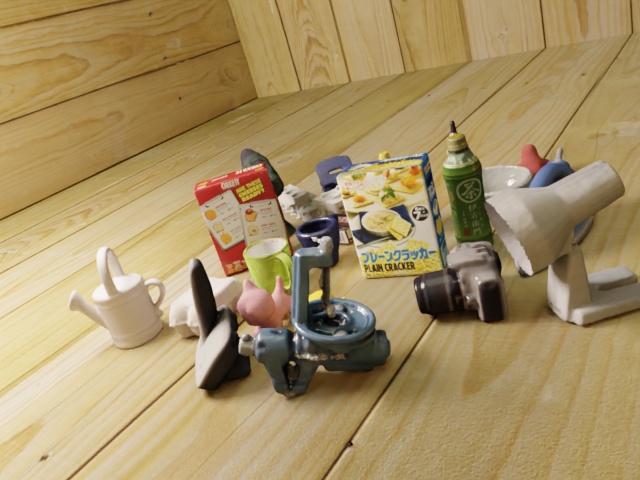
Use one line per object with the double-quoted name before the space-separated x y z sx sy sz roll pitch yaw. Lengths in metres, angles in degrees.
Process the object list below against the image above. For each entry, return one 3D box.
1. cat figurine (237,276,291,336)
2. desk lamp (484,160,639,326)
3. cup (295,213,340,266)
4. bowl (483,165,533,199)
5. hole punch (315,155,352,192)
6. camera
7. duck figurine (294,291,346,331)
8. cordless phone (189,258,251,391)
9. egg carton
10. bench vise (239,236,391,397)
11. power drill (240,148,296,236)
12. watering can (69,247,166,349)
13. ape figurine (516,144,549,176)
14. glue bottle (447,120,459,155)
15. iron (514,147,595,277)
"cat figurine" -0.094 0.113 0.989 0.067 0.118 0.128 0 28 34
"desk lamp" 0.350 0.005 0.807 0.203 0.214 0.118 -17 23 0
"cup" 0.011 0.004 1.195 0.091 0.095 0.118 1 29 36
"bowl" 0.364 -0.095 1.208 0.167 0.075 0.167 -14 23 6
"hole punch" 0.050 -0.178 1.592 0.108 0.091 0.101 -18 23 -4
"camera" 0.219 0.061 0.915 0.136 0.101 0.143 -12 23 12
"duck figurine" 0.003 0.124 0.938 0.104 0.086 0.077 -13 23 8
"cordless phone" -0.182 0.131 0.919 0.094 0.185 0.147 -20 23 -7
"egg carton" -0.215 0.127 1.102 0.107 0.069 0.150 -2 27 32
"bench vise" -0.018 0.112 0.805 0.207 0.220 0.121 -22 23 -12
"power drill" -0.133 -0.112 1.413 0.076 0.209 0.229 -23 23 -14
"watering can" -0.392 0.107 1.106 0.173 0.194 0.100 -26 25 -21
"ape figurine" 0.476 -0.172 1.287 0.077 0.092 0.076 -4 26 28
"glue bottle" 0.322 -0.195 1.338 0.037 0.173 0.078 1 29 36
"iron" 0.398 -0.058 1.013 0.118 0.142 0.259 3 30 39
